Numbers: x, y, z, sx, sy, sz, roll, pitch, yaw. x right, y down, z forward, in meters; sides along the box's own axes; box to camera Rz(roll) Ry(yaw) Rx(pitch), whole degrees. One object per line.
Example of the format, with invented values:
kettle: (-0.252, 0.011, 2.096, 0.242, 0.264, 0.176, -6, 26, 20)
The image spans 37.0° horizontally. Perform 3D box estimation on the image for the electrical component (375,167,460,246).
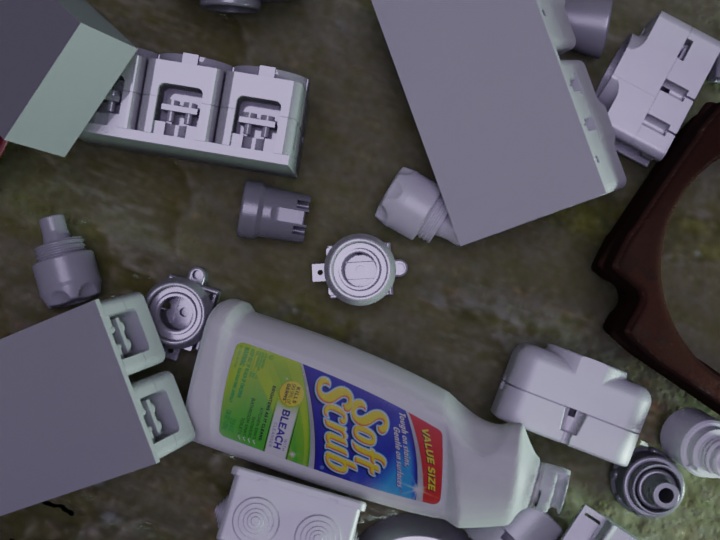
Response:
electrical component: (0.045, -0.039, 0.742, 0.062, 0.043, 0.043, 30, 90, -1)

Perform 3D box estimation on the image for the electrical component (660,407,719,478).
electrical component: (0.234, 0.120, 0.723, 0.040, 0.078, 0.040, -2, 100, -11)

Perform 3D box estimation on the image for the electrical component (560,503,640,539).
electrical component: (0.149, 0.228, 0.726, 0.079, 0.063, 0.121, 33, 90, 1)

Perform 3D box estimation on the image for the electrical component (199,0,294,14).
electrical component: (-0.085, -0.204, 0.716, 0.108, 0.108, 0.060, 4, 95, 1)

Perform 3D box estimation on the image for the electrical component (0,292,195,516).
electrical component: (-0.211, 0.094, 0.708, 0.186, 0.060, 0.105, -21, 89, 22)

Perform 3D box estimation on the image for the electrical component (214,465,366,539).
electrical component: (-0.046, 0.167, 0.713, 0.100, 0.099, 0.048, 16, 76, 1)

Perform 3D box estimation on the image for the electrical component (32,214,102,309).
electrical component: (-0.205, -0.007, 0.744, 0.043, 0.043, 0.062, -17, 87, 0)

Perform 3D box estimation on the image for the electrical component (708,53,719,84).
electrical component: (0.284, -0.152, 0.734, 0.078, 0.058, 0.057, 9, 92, 1)

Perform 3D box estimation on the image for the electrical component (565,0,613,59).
electrical component: (0.138, -0.173, 0.745, 0.065, 0.044, 0.044, 10, 89, 6)

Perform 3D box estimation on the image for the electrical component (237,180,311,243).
electrical component: (-0.060, -0.039, 0.745, 0.046, 0.040, 0.040, 10, 89, -6)

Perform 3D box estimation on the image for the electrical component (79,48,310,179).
electrical component: (-0.113, -0.108, 0.721, 0.150, 0.089, 0.061, 9, 89, 1)

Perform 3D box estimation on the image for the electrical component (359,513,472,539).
electrical component: (0.038, 0.225, 0.729, 0.108, 0.060, 0.108, 0, 89, 1)

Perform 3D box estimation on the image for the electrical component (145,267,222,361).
electrical component: (-0.123, 0.029, 0.736, 0.048, 0.055, 0.066, 18, 89, 1)

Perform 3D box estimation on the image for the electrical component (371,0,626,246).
electrical component: (0.092, -0.123, 0.711, 0.105, 0.060, 0.186, -20, 89, 31)

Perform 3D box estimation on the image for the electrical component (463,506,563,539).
electrical component: (0.104, 0.176, 0.733, 0.055, 0.055, 0.047, 45, 86, 1)

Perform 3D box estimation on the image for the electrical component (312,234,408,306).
electrical component: (0.000, 0.000, 0.735, 0.066, 0.055, 0.048, -3, 89, 1)

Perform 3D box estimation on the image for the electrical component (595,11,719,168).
electrical component: (0.197, -0.125, 0.738, 0.056, 0.050, 0.089, 28, 89, 1)

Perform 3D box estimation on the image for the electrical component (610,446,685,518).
electrical component: (0.199, 0.146, 0.727, 0.048, 0.062, 0.048, 0, 89, 0)

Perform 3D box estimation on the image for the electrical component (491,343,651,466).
electrical component: (0.145, 0.087, 0.733, 0.095, 0.054, 0.059, 21, 89, 1)
